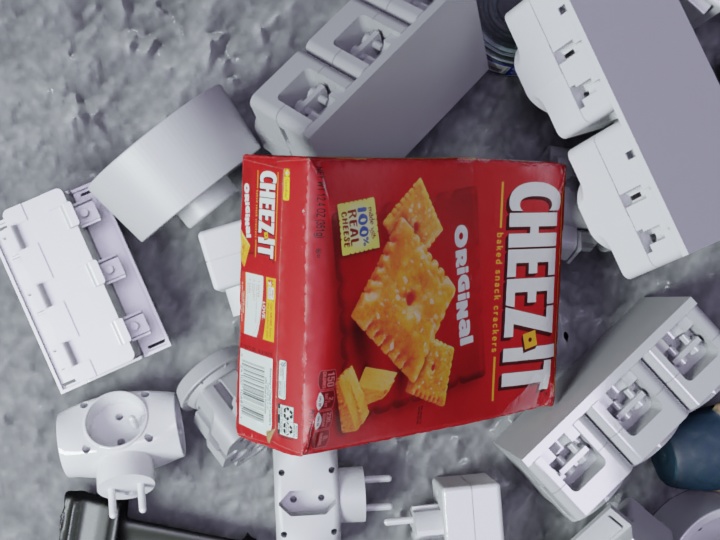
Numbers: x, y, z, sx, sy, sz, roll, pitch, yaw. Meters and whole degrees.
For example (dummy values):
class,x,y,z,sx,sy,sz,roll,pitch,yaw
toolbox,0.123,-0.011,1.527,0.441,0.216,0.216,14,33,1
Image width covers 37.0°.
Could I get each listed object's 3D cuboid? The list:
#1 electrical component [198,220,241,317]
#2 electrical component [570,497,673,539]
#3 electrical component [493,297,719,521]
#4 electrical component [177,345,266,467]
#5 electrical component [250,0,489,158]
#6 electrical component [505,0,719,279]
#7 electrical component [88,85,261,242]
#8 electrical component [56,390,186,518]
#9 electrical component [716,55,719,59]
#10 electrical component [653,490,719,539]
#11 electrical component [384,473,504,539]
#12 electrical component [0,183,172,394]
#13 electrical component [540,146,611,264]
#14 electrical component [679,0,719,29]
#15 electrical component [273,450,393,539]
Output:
class,x,y,z,sx,sy,sz,roll,pitch,yaw
electrical component,-0.070,0.008,0.703,0.047,0.083,0.075,-17,90,-5
electrical component,0.152,0.211,0.706,0.079,0.063,0.121,40,110,-3
electrical component,0.172,0.091,0.716,0.150,0.089,0.061,-43,92,-5
electrical component,-0.083,0.087,0.707,0.058,0.078,0.057,-31,71,-29
electrical component,0.007,-0.122,0.694,0.062,0.089,0.150,35,73,30
electrical component,0.177,-0.098,0.688,0.105,0.060,0.186,-19,83,-38
electrical component,-0.113,-0.062,0.692,0.108,0.108,0.060,-39,97,-5
electrical component,-0.154,0.123,0.702,0.077,0.044,0.079,-10,56,-5
electrical component,0.289,-0.166,0.751,0.078,0.058,0.057,-11,92,-6
electrical component,0.252,0.207,0.734,0.108,0.060,0.108,0,88,-5
electrical component,0.055,0.176,0.725,0.077,0.047,0.065,-4,88,-5
electrical component,-0.185,0.010,0.704,0.079,0.063,0.121,-24,90,-5
electrical component,0.154,-0.043,0.734,0.057,0.058,0.078,8,64,-8
electrical component,0.214,-0.215,0.744,0.096,0.062,0.061,33,86,-3
electrical component,-0.018,0.151,0.722,0.079,0.043,0.077,-2,88,-4
